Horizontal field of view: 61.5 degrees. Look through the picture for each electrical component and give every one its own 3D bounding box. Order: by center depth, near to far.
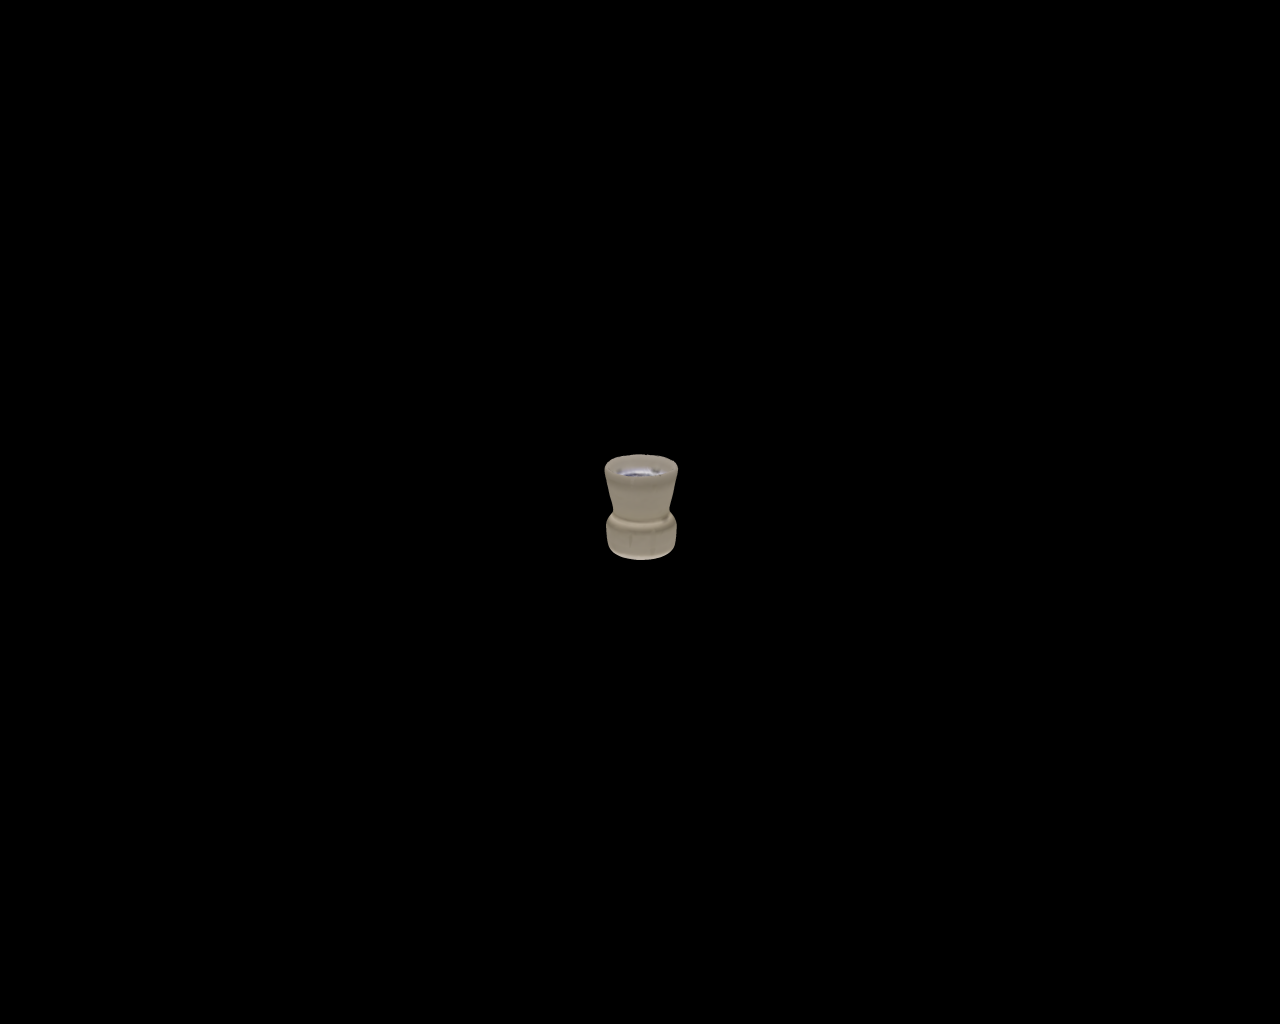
[{"bbox_3d":[0.001,-0.003,0.650,0.045,0.055,0.045,0,20,0],"label":"electrical component"}]
